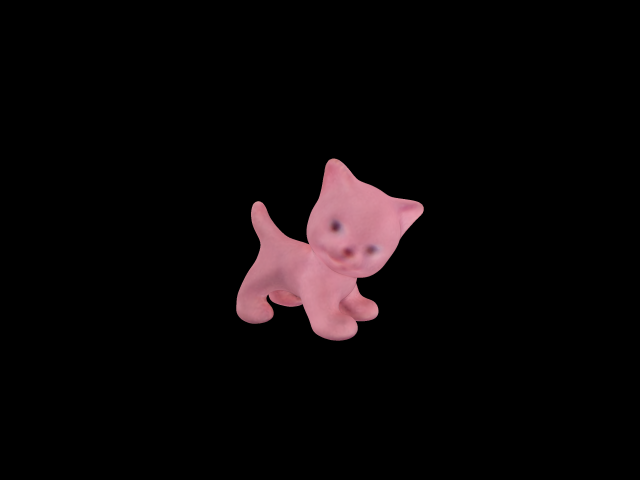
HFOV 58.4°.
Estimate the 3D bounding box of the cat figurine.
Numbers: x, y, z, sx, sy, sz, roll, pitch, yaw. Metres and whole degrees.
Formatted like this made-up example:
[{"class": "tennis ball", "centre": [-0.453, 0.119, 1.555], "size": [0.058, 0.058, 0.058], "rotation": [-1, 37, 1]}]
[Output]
[{"class": "cat figurine", "centre": [0.004, 0.001, 0.400], "size": [0.127, 0.118, 0.067], "rotation": [6, 13, 27]}]
